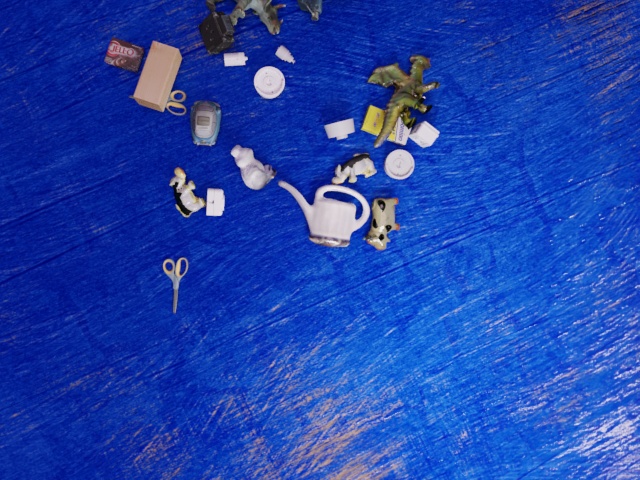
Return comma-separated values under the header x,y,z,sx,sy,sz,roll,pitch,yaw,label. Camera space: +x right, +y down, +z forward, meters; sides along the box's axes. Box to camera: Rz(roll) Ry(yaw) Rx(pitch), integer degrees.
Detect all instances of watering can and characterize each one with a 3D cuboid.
x,y,z,sx,sy,sz,roll,pitch,yaw,label
0.006,-0.093,1.856,0.347,0.224,0.104,9,1,-8,watering can

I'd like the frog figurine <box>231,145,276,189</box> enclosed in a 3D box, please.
x,y,z,sx,sy,sz,roll,pitch,yaw,label
-0.250,-0.252,1.802,0.158,0.121,0.140,26,28,-26,frog figurine

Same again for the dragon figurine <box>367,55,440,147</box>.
x,y,z,sx,sy,sz,roll,pitch,yaw,label
0.276,-0.536,1.886,0.413,0.245,0.120,-40,-21,-11,dragon figurine
